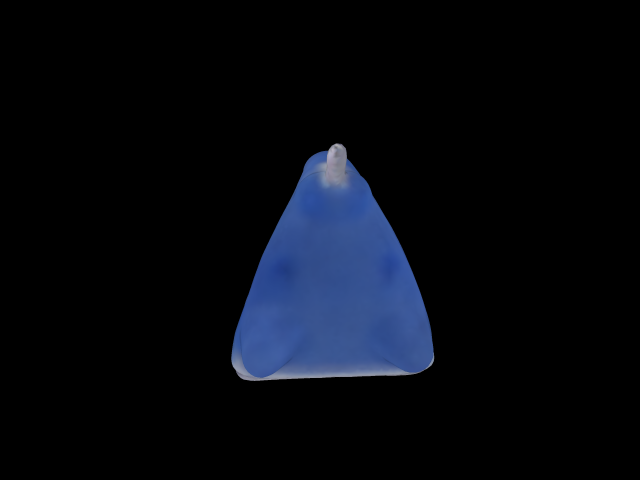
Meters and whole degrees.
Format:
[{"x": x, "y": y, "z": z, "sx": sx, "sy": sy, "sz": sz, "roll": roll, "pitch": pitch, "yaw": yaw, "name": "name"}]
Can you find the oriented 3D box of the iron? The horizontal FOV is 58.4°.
[{"x": 0.004, "y": 0.001, "z": 0.400, "sx": 0.118, "sy": 0.141, "sz": 0.258, "roll": -1, "pitch": 11, "yaw": -3, "name": "iron"}]
